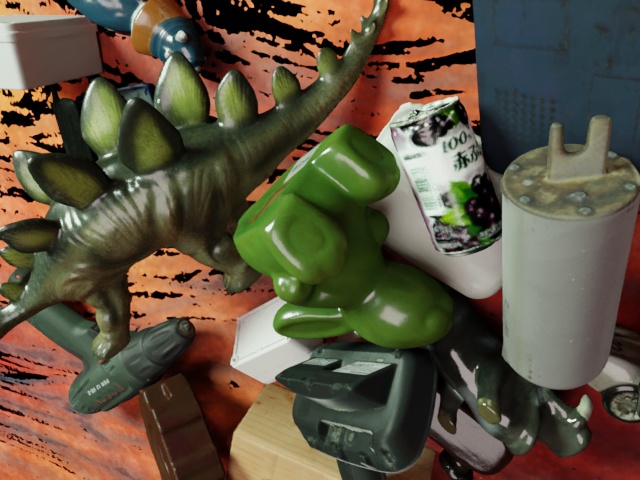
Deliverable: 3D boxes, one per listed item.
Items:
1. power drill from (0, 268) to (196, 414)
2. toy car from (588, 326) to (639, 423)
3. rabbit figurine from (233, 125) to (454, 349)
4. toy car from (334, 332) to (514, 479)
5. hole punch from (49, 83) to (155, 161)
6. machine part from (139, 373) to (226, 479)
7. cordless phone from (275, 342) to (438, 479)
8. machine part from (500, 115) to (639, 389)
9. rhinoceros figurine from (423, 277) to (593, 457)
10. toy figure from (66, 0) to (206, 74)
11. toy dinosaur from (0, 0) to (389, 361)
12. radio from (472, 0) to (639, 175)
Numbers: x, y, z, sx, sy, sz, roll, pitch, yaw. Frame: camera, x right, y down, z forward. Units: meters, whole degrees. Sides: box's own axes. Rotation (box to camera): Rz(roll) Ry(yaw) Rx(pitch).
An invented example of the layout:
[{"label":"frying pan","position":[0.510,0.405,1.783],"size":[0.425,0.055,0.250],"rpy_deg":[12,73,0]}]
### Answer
[{"label":"power drill","position":[-0.276,0.104,0.654],"size":[0.207,0.086,0.232],"rpy_deg":[40,123,-8]},{"label":"toy car","position":[0.308,0.133,0.439],"size":[0.202,0.073,0.056],"rpy_deg":[24,119,10]},{"label":"rabbit figurine","position":[0.018,0.030,0.411],"size":[0.170,0.121,0.159],"rpy_deg":[42,140,-13]},{"label":"toy car","position":[0.102,0.155,0.538],"size":[0.202,0.053,0.089],"rpy_deg":[35,110,9]},{"label":"hole punch","position":[-0.207,-0.096,0.540],"size":[0.116,0.092,0.142],"rpy_deg":[18,127,53]},{"label":"machine part","position":[-0.162,0.244,0.622],"size":[0.180,0.056,0.179],"rpy_deg":[38,136,49]},{"label":"cordless phone","position":[0.047,0.184,0.466],"size":[0.147,0.089,0.184],"rpy_deg":[-11,97,52]},{"label":"machine part","position":[0.164,0.025,0.368],"size":[0.079,0.079,0.242],"rpy_deg":[2,134,20]},{"label":"rhinoceros figurine","position":[0.151,0.119,0.480],"size":[0.190,0.112,0.073],"rpy_deg":[44,141,13]},{"label":"toy figure","position":[-0.164,-0.204,0.484],"size":[0.154,0.064,0.058],"rpy_deg":[34,82,-1]},{"label":"toy dinosaur","position":[-0.121,-0.041,0.457],"size":[0.471,0.105,0.198],"rpy_deg":[-34,133,-4]},{"label":"radio","position":[0.164,-0.140,0.317],"size":[0.131,0.073,0.229],"rpy_deg":[20,143,38]}]
